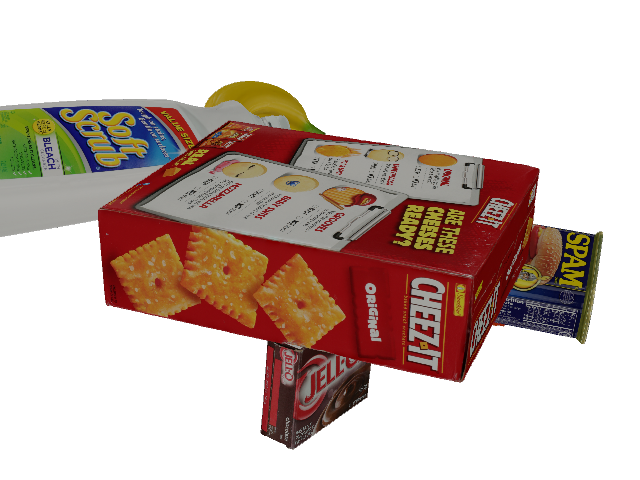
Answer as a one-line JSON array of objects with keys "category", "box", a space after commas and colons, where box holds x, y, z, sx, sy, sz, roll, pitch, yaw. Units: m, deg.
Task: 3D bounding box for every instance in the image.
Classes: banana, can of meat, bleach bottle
[{"category": "banana", "box": [-0.060, -0.117, 0.964, 0.070, 0.037, 0.197, 37, 22, 19]}, {"category": "can of meat", "box": [0.187, 0.031, 0.892, 0.084, 0.057, 0.102, 10, 42, 13]}, {"category": "bleach bottle", "box": [-0.147, -0.068, 0.805, 0.250, 0.102, 0.068, -11, -32, -17]}]

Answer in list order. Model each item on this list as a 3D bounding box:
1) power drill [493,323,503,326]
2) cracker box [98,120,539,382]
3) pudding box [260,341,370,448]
[{"category": "power drill", "box": [0.108, 0.064, 1.184, 0.187, 0.057, 0.184, -2, 28, -5]}, {"category": "cracker box", "box": [0.004, -0.002, 0.627, 0.214, 0.072, 0.164, 11, 27, 20]}, {"category": "pudding box", "box": [0.000, 0.105, 0.871, 0.039, 0.090, 0.113, 20, 27, 28]}]
